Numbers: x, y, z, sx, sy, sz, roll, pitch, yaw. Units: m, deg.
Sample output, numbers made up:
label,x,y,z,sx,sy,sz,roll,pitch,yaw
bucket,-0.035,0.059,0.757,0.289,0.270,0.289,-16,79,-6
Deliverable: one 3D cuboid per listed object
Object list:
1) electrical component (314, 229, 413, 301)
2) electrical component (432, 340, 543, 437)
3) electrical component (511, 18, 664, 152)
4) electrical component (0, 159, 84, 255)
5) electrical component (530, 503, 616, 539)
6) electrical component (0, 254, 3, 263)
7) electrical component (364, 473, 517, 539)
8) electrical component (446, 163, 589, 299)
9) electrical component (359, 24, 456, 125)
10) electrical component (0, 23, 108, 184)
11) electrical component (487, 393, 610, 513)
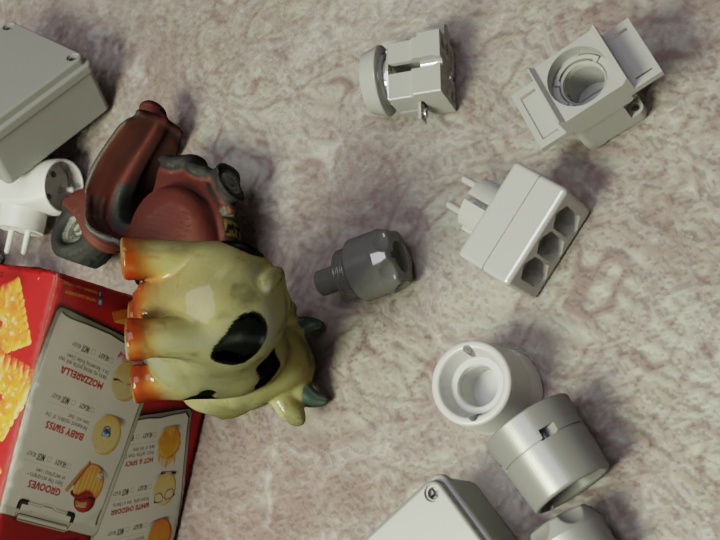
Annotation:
label,x,y,z,sx,sy,sz,roll,pitch,yaw
electrical component,0.000,0.000,0.702,0.062,0.043,0.043,-19,69,25
electrical component,0.075,0.070,0.639,0.055,0.047,0.055,-8,74,28
electrical component,0.138,-0.105,0.640,0.081,0.064,0.042,-32,65,19
electrical component,-0.269,-0.051,0.865,0.077,0.043,0.079,4,79,30
electrical component,0.125,0.163,0.589,0.043,0.043,0.062,-36,64,17
electrical component,-0.356,0.002,0.897,0.100,0.048,0.099,30,93,31
electrical component,0.047,0.193,0.617,0.109,0.056,0.108,-45,60,12
electrical component,0.087,-0.032,0.659,0.077,0.047,0.065,34,95,32
electrical component,0.032,-0.128,0.717,0.055,0.048,0.066,-6,74,20
electrical component,-0.279,-0.135,0.860,0.109,0.056,0.109,28,60,33
electrical component,0.107,0.105,0.608,0.055,0.055,0.047,-39,65,15
